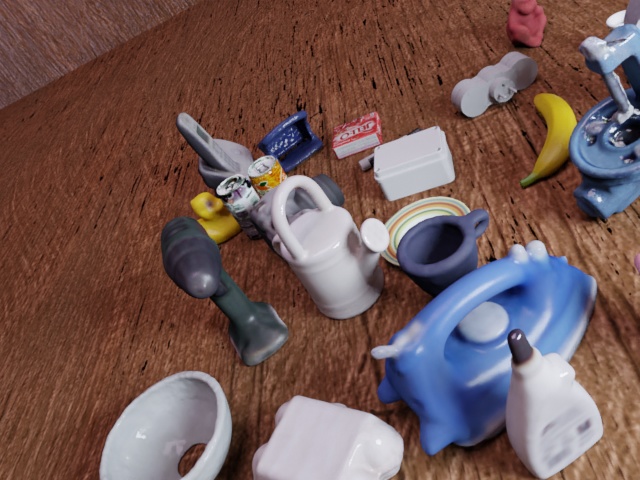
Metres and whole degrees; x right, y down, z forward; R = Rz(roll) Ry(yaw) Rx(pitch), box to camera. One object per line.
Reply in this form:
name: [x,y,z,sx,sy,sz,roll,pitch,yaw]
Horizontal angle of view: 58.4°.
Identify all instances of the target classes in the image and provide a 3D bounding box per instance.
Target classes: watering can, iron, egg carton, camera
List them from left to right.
camera: [-0.025,-0.041,0.870,0.137,0.101,0.142,-41,37,-12]
watering can: [0.007,0.001,0.717,0.172,0.195,0.101,-15,39,22]
egg carton: [0.007,0.217,0.570,0.149,0.070,0.107,1,47,37]
iron: [0.163,0.077,0.557,0.258,0.142,0.118,-39,36,-9]

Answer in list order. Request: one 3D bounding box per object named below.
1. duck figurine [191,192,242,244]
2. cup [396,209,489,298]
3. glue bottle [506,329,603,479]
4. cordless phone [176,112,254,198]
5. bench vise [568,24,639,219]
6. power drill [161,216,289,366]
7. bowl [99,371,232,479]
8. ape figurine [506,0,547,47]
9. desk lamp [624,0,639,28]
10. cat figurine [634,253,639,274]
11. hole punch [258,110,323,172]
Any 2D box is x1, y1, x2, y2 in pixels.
duck figurine: [-0.195,-0.044,1.012,0.104,0.086,0.077,-18,38,19]
cup: [0.156,0.025,0.664,0.118,0.095,0.091,-37,36,-6]
glue bottle: [0.178,0.126,0.462,0.078,0.174,0.037,-34,36,-3]
cordless phone: [-0.206,-0.182,1.097,0.094,0.185,0.147,-27,36,7]
bench vise: [0.351,-0.154,0.623,0.208,0.220,0.121,-43,37,-15]
power drill: [-0.127,0.063,0.731,0.076,0.209,0.228,-38,36,-7]
bowl: [-0.164,0.241,0.663,0.167,0.075,0.167,-20,38,16]
ape figurine: [0.361,-0.395,1.010,0.078,0.092,0.076,-36,36,-5]
desk lamp: [0.429,-0.267,0.704,0.117,0.214,0.203,-15,39,22]
cat figurine: [0.325,0.060,0.479,0.067,0.118,0.127,-27,36,8]
hole punch: [-0.068,-0.196,1.093,0.109,0.091,0.100,-38,36,-8]
